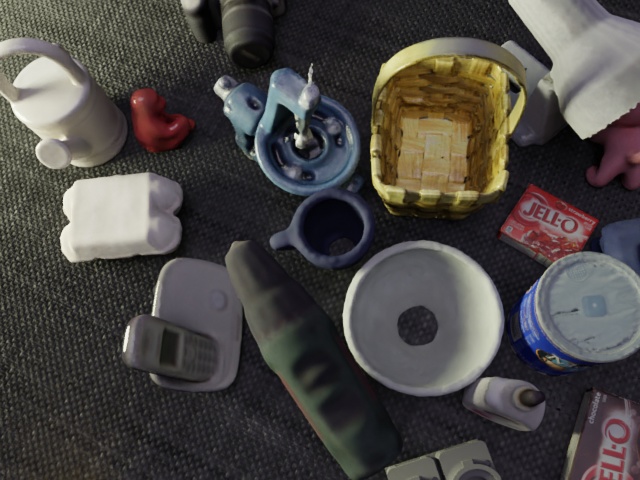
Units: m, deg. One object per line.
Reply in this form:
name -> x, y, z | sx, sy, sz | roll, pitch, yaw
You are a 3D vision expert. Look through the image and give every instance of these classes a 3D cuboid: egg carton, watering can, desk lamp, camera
egg carton -> -0.243, -0.027, 0.707 | 0.150, 0.069, 0.107 | -7, 71, 4
watering can -> -0.317, -0.168, 0.696 | 0.101, 0.194, 0.172 | -34, 71, -6
desk lamp -> 0.264, -0.189, 0.634 | 0.118, 0.214, 0.203 | -40, 72, -8
camera -> -0.116, -0.308, 0.772 | 0.143, 0.101, 0.137 | -8, 71, 3

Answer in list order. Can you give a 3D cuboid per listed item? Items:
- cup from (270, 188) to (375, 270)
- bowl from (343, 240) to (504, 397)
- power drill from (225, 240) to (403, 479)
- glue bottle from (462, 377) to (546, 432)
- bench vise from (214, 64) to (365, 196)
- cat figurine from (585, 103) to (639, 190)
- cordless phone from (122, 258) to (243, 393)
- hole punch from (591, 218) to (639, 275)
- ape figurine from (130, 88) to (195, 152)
cup -> 0.006, 0.002, 0.659 | 0.117, 0.095, 0.091 | -14, 71, 1
bowl -> 0.111, 0.089, 0.630 | 0.167, 0.075, 0.167 | -2, 71, 5
power drill -> -0.006, 0.120, 0.561 | 0.075, 0.208, 0.229 | -35, 72, -6
glue bottle -> 0.185, 0.155, 0.548 | 0.078, 0.173, 0.037 | 17, 74, 11
bench vise -> -0.049, -0.127, 0.641 | 0.207, 0.220, 0.121 | 19, 75, 12
cat figurine -> 0.353, -0.136, 0.658 | 0.067, 0.118, 0.128 | 0, 72, 6
cordless phone -> -0.145, 0.081, 0.600 | 0.094, 0.185, 0.147 | -3, 71, 5
hole punch -> 0.356, 0.030, 0.617 | 0.101, 0.091, 0.108 | -4, 71, 4
ape figurine -> -0.212, -0.160, 0.737 | 0.076, 0.092, 0.077 | -38, 72, -7
